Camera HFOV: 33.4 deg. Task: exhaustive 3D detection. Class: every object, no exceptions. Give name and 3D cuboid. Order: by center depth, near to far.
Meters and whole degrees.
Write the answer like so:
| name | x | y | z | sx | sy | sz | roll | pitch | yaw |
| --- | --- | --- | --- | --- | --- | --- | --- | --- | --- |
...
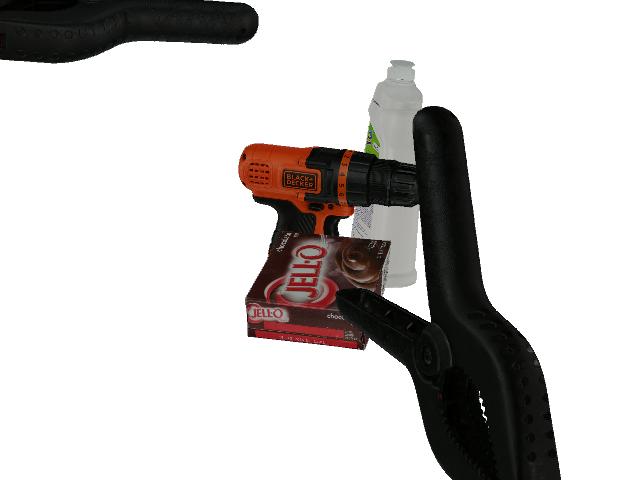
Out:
| name | x | y | z | sx | sy | sz | roll | pitch | yaw |
| --- | --- | --- | --- | --- | --- | --- | --- | --- | --- |
| clamp | 0.070 | 0.046 | 0.542 | 0.036 | 0.165 | 0.210 | -6 | 45 | -23 |
| clamp | -0.137 | -0.142 | 0.646 | 0.171 | 0.039 | 0.120 | -11 | 31 | -29 |
| pudding box | 0.001 | 0.035 | 0.808 | 0.090 | 0.039 | 0.113 | 6 | 27 | 11 |
| power drill | 0.011 | 0.002 | 1.021 | 0.184 | 0.188 | 0.057 | 9 | 21 | 16 |
| bleach bottle | 0.082 | -0.079 | 1.225 | 0.068 | 0.251 | 0.103 | -2 | 23 | -18 |
